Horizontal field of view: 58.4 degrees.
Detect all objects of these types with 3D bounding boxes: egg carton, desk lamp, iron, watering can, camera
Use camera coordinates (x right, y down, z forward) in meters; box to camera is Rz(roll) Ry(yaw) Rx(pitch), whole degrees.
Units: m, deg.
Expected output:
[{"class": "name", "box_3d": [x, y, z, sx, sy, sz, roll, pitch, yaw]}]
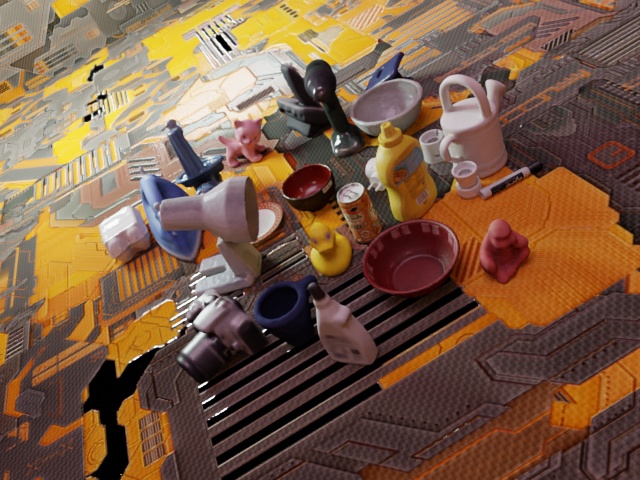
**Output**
[{"class": "egg carton", "box_3d": [-0.458, -0.016, 1.346, 0.107, 0.070, 0.150, -35, 39, -8]}, {"class": "desk lamp", "box_3d": [-0.184, -0.008, 1.060, 0.203, 0.214, 0.118, -16, 41, 15]}, {"class": "iron", "box_3d": [-0.343, -0.065, 1.274, 0.119, 0.142, 0.257, -33, 39, -6]}, {"class": "watering can", "box_3d": [0.272, -0.219, 1.033, 0.100, 0.195, 0.173, 2, 48, 32]}, {"class": "camera", "box_3d": [-0.187, 0.162, 0.968, 0.142, 0.101, 0.137, 23, 61, 44]}]

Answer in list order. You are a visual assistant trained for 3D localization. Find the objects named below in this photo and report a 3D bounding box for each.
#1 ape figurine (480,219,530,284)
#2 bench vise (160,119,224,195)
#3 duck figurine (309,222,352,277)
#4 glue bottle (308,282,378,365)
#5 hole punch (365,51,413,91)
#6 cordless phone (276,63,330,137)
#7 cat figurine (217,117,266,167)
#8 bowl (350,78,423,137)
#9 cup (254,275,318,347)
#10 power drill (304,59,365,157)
[{"class": "ape figurine", "box_3d": [0.275, 0.007, 0.867, 0.077, 0.092, 0.076, -17, 40, 14]}, {"class": "bench vise", "box_3d": [-0.262, -0.158, 1.264, 0.121, 0.220, 0.206, -38, 40, -11]}, {"class": "duck figurine", "box_3d": [0.009, 0.004, 1.034, 0.077, 0.086, 0.104, -23, 39, 7]}, {"class": "glue bottle", "box_3d": [0.023, 0.119, 0.831, 0.077, 0.174, 0.037, 1, 48, 32]}, {"class": "hole punch", "box_3d": [0.158, -0.381, 1.360, 0.100, 0.091, 0.109, -3, 45, 28]}, {"class": "cordless phone", "box_3d": [-0.058, -0.355, 1.384, 0.094, 0.185, 0.147, -43, 41, -16]}, {"class": "cat figurine", "box_3d": [-0.190, -0.250, 1.402, 0.127, 0.118, 0.067, -10, 43, 22]}, {"class": "bowl", "box_3d": [0.154, -0.279, 1.264, 0.167, 0.075, 0.167, -16, 41, 15]}, {"class": "cup", "box_3d": [-0.039, 0.119, 0.931, 0.118, 0.095, 0.091, -42, 41, -15]}, {"class": "power drill", "box_3d": [0.026, -0.291, 1.246, 0.075, 0.209, 0.229, -22, 39, 8]}]
